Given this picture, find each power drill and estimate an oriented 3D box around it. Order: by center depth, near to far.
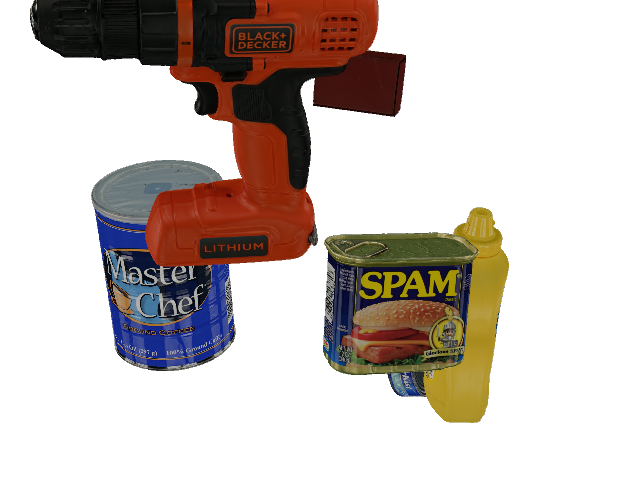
[{"bbox_3d":[-0.065,-0.069,0.613,0.184,0.188,0.057,-2,44,-9],"label":"power drill"}]

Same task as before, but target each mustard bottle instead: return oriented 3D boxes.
[{"bbox_3d":[0.129,0.059,0.936,0.058,0.192,0.096,2,30,-2],"label":"mustard bottle"}]

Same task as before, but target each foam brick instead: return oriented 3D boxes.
[{"bbox_3d":[0.036,-0.147,0.979,0.078,0.051,0.053,9,18,9],"label":"foam brick"}]

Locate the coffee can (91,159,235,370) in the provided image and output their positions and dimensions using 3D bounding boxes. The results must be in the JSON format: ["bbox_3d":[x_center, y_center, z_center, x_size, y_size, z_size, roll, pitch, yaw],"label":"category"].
[{"bbox_3d":[-0.124,0.019,0.863,0.103,0.140,0.103,-2,28,1],"label":"coffee can"}]

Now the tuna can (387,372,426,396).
[{"bbox_3d":[0.106,0.137,1.231,0.034,0.086,0.086,-5,-2,26],"label":"tuna can"}]

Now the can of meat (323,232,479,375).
[{"bbox_3d":[0.052,0.043,0.732,0.102,0.084,0.057,-1,17,-14],"label":"can of meat"}]
